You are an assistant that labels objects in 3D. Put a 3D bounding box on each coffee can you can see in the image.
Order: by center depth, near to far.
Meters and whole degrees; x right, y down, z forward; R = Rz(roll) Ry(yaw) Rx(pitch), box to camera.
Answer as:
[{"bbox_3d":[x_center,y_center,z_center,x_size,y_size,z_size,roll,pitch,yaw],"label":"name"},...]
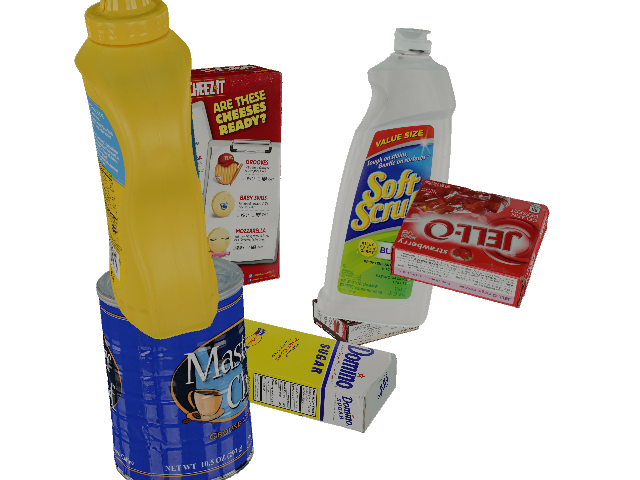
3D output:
[{"bbox_3d":[-0.103,0.092,0.767,0.103,0.140,0.103,-2,17,0],"label":"coffee can"}]

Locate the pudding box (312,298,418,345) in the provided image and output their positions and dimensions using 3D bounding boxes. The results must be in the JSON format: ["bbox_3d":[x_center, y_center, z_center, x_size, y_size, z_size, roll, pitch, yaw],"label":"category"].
[{"bbox_3d":[0.059,0.096,1.391,0.113,0.039,0.090,-14,24,-26],"label":"pudding box"}]

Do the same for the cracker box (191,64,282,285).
[{"bbox_3d":[-0.123,-0.057,1.041,0.163,0.214,0.072,-11,21,-32],"label":"cracker box"}]

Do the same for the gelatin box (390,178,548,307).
[{"bbox_3d":[0.099,0.000,0.703,0.089,0.030,0.073,14,46,16],"label":"gelatin box"}]

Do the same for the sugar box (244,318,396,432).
[{"bbox_3d":[-0.023,0.126,1.029,0.176,0.048,0.093,9,24,21],"label":"sugar box"}]

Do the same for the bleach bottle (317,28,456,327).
[{"bbox_3d":[0.058,-0.055,0.918,0.102,0.251,0.068,7,16,8],"label":"bleach bottle"}]

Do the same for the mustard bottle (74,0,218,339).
[{"bbox_3d":[-0.093,-0.050,0.564,0.058,0.192,0.096,-12,32,-14],"label":"mustard bottle"}]
